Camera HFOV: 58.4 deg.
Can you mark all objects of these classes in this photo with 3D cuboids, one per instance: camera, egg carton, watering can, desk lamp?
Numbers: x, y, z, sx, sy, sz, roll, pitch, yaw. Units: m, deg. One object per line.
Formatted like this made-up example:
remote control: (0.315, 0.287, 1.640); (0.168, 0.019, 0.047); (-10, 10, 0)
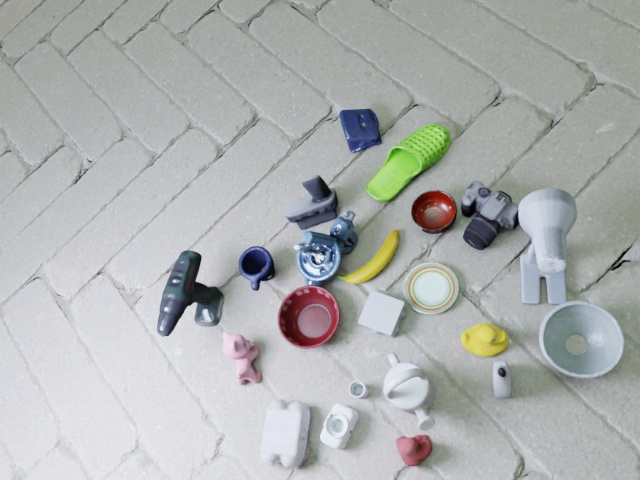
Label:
camera: (0.392, -0.056, 1.382); (0.142, 0.101, 0.137); (35, 82, 26)
egg carton: (-0.079, 0.452, 1.339); (0.107, 0.069, 0.150); (1, 69, 17)
watering can: (0.194, 0.323, 1.238); (0.172, 0.194, 0.101); (38, 84, 26)
desk lamp: (0.500, 0.018, 1.256); (0.117, 0.214, 0.203); (-2, 68, 17)

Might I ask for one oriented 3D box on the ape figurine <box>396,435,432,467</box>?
ape figurine: (0.199, 0.451, 1.242); (0.077, 0.092, 0.076); (22, 77, 24)

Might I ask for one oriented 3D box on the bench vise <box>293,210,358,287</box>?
bench vise: (0.002, 0.002, 1.411); (0.121, 0.220, 0.207); (12, 73, 21)

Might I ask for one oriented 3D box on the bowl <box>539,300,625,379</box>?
bowl: (0.559, 0.219, 1.235); (0.167, 0.075, 0.167); (-6, 67, 15)

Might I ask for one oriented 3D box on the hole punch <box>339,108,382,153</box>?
hole punch: (0.112, -0.312, 1.576); (0.101, 0.091, 0.108); (-18, 65, 10)

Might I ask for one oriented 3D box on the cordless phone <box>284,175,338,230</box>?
cordless phone: (-0.036, -0.112, 1.488); (0.147, 0.185, 0.094); (-23, 64, 7)

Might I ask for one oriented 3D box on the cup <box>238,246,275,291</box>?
cup: (-0.155, 0.085, 1.496); (0.091, 0.095, 0.118); (-8, 67, 14)

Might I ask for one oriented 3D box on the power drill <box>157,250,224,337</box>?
power drill: (-0.328, 0.152, 1.458); (0.075, 0.209, 0.229); (0, 69, 17)

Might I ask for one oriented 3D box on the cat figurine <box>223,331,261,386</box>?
cat figurine: (-0.200, 0.288, 1.415); (0.067, 0.118, 0.127); (-16, 65, 11)

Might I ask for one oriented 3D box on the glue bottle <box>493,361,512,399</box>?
glue bottle: (0.382, 0.287, 1.206); (0.037, 0.173, 0.078); (-7, 67, 15)

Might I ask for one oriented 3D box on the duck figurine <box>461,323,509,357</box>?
duck figurine: (0.369, 0.219, 1.287); (0.104, 0.086, 0.077); (-2, 68, 16)
